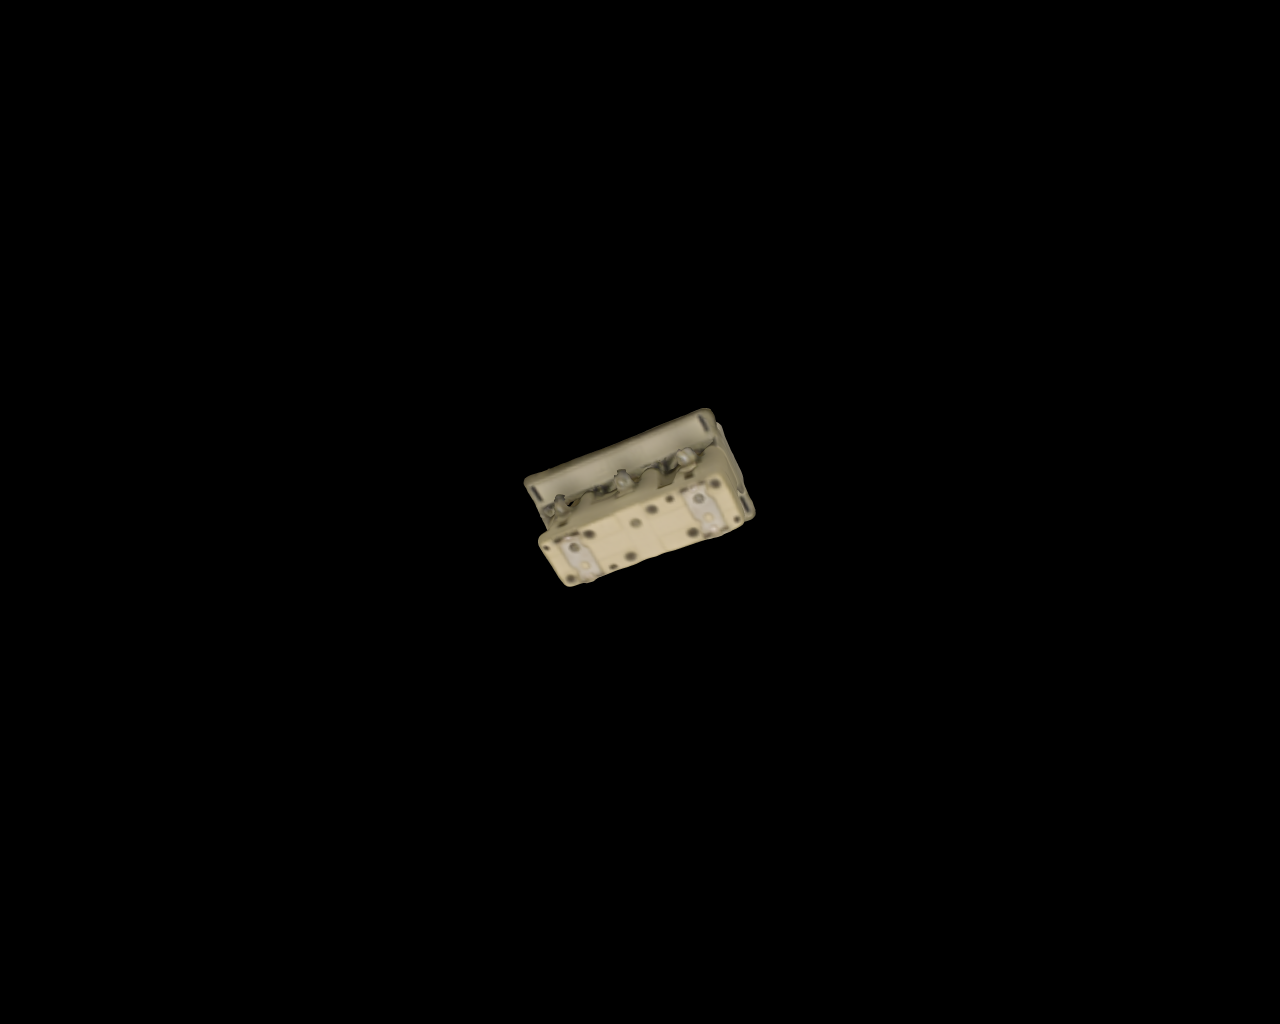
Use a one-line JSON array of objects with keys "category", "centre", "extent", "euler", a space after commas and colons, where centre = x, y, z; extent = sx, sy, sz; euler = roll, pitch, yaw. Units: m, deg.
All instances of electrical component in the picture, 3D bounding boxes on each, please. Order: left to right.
[{"category": "electrical component", "centre": [0.001, -0.003, 0.650], "extent": [0.121, 0.078, 0.063], "euler": [-20, 31, 13]}]
